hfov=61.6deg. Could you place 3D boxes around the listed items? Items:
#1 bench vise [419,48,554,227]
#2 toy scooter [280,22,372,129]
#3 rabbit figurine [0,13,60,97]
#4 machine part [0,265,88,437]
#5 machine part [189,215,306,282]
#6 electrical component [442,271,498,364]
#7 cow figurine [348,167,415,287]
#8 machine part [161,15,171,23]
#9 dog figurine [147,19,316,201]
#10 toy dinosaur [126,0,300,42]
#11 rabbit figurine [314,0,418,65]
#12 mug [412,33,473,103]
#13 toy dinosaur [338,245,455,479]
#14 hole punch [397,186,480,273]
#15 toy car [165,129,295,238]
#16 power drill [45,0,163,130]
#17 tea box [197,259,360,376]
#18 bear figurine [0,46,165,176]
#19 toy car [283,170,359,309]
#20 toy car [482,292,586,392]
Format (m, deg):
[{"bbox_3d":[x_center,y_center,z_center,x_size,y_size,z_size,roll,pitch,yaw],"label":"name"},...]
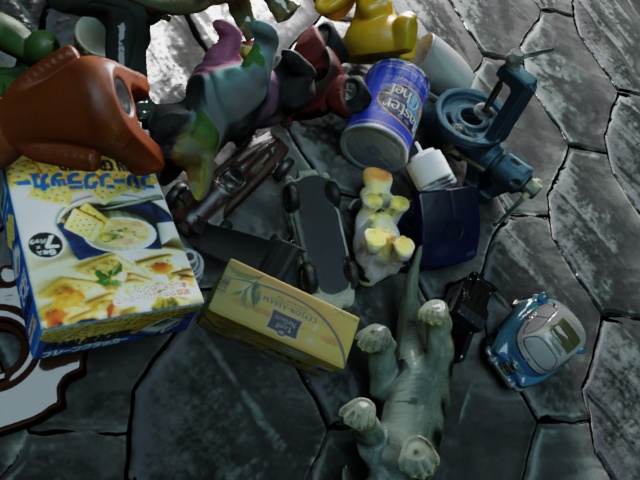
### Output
[{"bbox_3d":[0.258,-0.165,0.797,0.129,0.240,0.224,-27,66,-25],"label":"bench vise"},{"bbox_3d":[-0.011,-0.232,0.790,0.135,0.075,0.184,-28,58,14],"label":"toy scooter"},{"bbox_3d":[-0.347,-0.179,0.616,0.121,0.159,0.170,20,48,-3],"label":"rabbit figurine"},{"bbox_3d":[-0.330,0.114,0.547,0.179,0.056,0.179,7,68,-19],"label":"machine part"},{"bbox_3d":[-0.094,0.013,0.659,0.139,0.084,0.039,25,27,-25],"label":"machine part"},{"bbox_3d":[0.193,0.109,0.747,0.048,0.075,0.119,36,64,-6],"label":"electrical component"},{"bbox_3d":[0.078,-0.020,0.750,0.068,0.098,0.167,11,48,-11],"label":"cow figurine"},{"bbox_3d":[-0.319,-0.354,0.722,0.243,0.079,0.079,18,64,-15],"label":"machine part"},{"bbox_3d":[-0.112,-0.148,0.665,0.109,0.191,0.219,25,88,33],"label":"dog figurine"},{"bbox_3d":[-0.119,-0.377,0.729,0.198,0.105,0.471,48,37,-27],"label":"toy dinosaur"},{"bbox_3d":[0.081,-0.371,0.854,0.163,0.122,0.173,5,103,20],"label":"rabbit figurine"},{"bbox_3d":[0.203,-0.274,0.897,0.107,0.081,0.109,24,56,-20],"label":"mug"},{"bbox_3d":[0.102,0.206,0.643,0.131,0.191,0.405,10,44,21],"label":"toy dinosaur"},{"bbox_3d":[0.174,-0.017,0.782,0.142,0.092,0.116,-9,77,-28],"label":"hole punch"},{"bbox_3d":[-0.113,-0.079,0.712,0.089,0.053,0.202,41,62,2],"label":"toy car"},{"bbox_3d":[-0.216,-0.242,0.667,0.232,0.086,0.207,-21,113,-59],"label":"power drill"},{"bbox_3d":[-0.052,0.096,0.640,0.169,0.098,0.068,28,63,-12],"label":"tea box"},{"bbox_3d":[-0.273,-0.107,0.525,0.196,0.132,0.120,-16,86,5],"label":"bear figurine"},{"bbox_3d":[-0.001,-0.002,0.724,0.073,0.056,0.202,-7,72,-17],"label":"toy car"},{"bbox_3d":[0.317,0.139,0.768,0.162,0.103,0.109,-30,82,-30],"label":"toy car"}]
